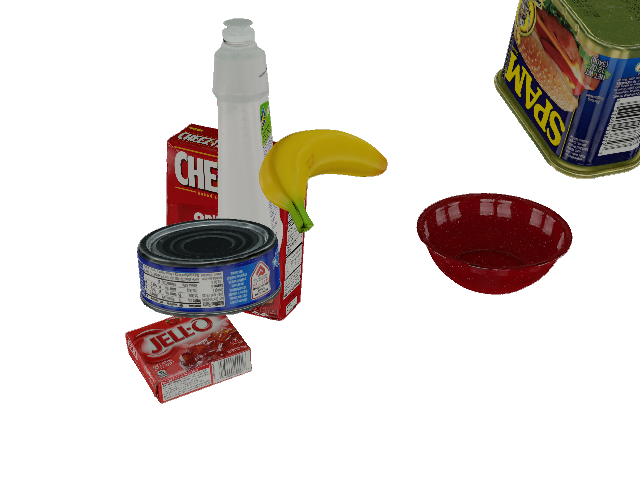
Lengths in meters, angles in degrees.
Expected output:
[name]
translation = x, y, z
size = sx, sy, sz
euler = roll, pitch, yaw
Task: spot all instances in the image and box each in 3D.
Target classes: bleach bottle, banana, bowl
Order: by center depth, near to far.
[banana]
translation = -0.002, -0.057, 0.850
size = 0.037, 0.069, 0.197
euler = -34, 3, 29
[bleach bottle]
translation = -0.077, -0.103, 1.092
size = 0.068, 0.251, 0.102
euler = 0, 27, 3
[bowl]
translation = 0.181, 0.010, 1.128
size = 0.162, 0.055, 0.162
euler = 0, 31, 0

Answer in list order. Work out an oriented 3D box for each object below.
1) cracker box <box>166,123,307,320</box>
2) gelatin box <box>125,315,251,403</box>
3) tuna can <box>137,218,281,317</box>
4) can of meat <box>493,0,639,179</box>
[cracker box]
translation = -0.106, -0.020, 1.315
size = 0.164, 0.214, 0.072
euler = 14, 29, 18
[gelatin box]
translation = -0.114, 0.095, 0.923
size = 0.089, 0.030, 0.073
euler = -18, 39, -23
[tuna can]
translation = -0.067, 0.015, 0.642
size = 0.086, 0.034, 0.086
euler = -2, 19, 1
[can of meat]
translation = 0.143, -0.099, 0.582
size = 0.057, 0.084, 0.102
euler = -10, 48, -15
